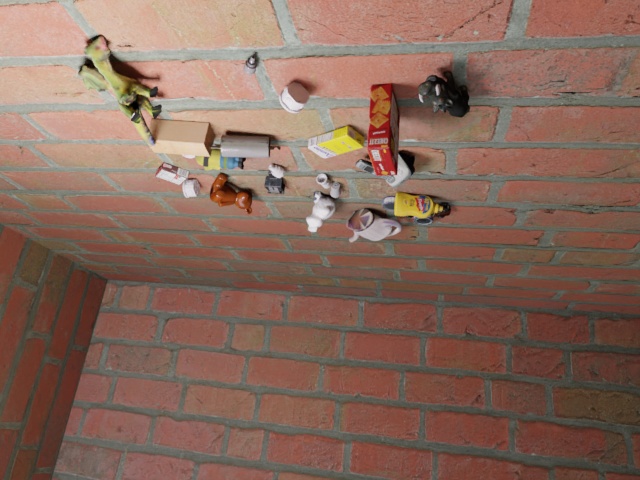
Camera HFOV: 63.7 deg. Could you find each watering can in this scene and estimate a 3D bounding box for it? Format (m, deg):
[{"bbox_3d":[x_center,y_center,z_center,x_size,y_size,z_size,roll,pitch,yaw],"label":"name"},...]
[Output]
[{"bbox_3d":[0.207,-0.051,2.367,0.345,0.106,0.222,-14,150,43],"label":"watering can"}]

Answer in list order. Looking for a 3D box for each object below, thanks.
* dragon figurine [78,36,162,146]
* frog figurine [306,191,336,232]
[{"bbox_3d":[-0.624,-0.451,1.580,0.243,0.124,0.402,33,153,4],"label":"dragon figurine"},{"bbox_3d":[0.007,-0.110,2.194,0.122,0.162,0.135,12,158,-16],"label":"frog figurine"}]
